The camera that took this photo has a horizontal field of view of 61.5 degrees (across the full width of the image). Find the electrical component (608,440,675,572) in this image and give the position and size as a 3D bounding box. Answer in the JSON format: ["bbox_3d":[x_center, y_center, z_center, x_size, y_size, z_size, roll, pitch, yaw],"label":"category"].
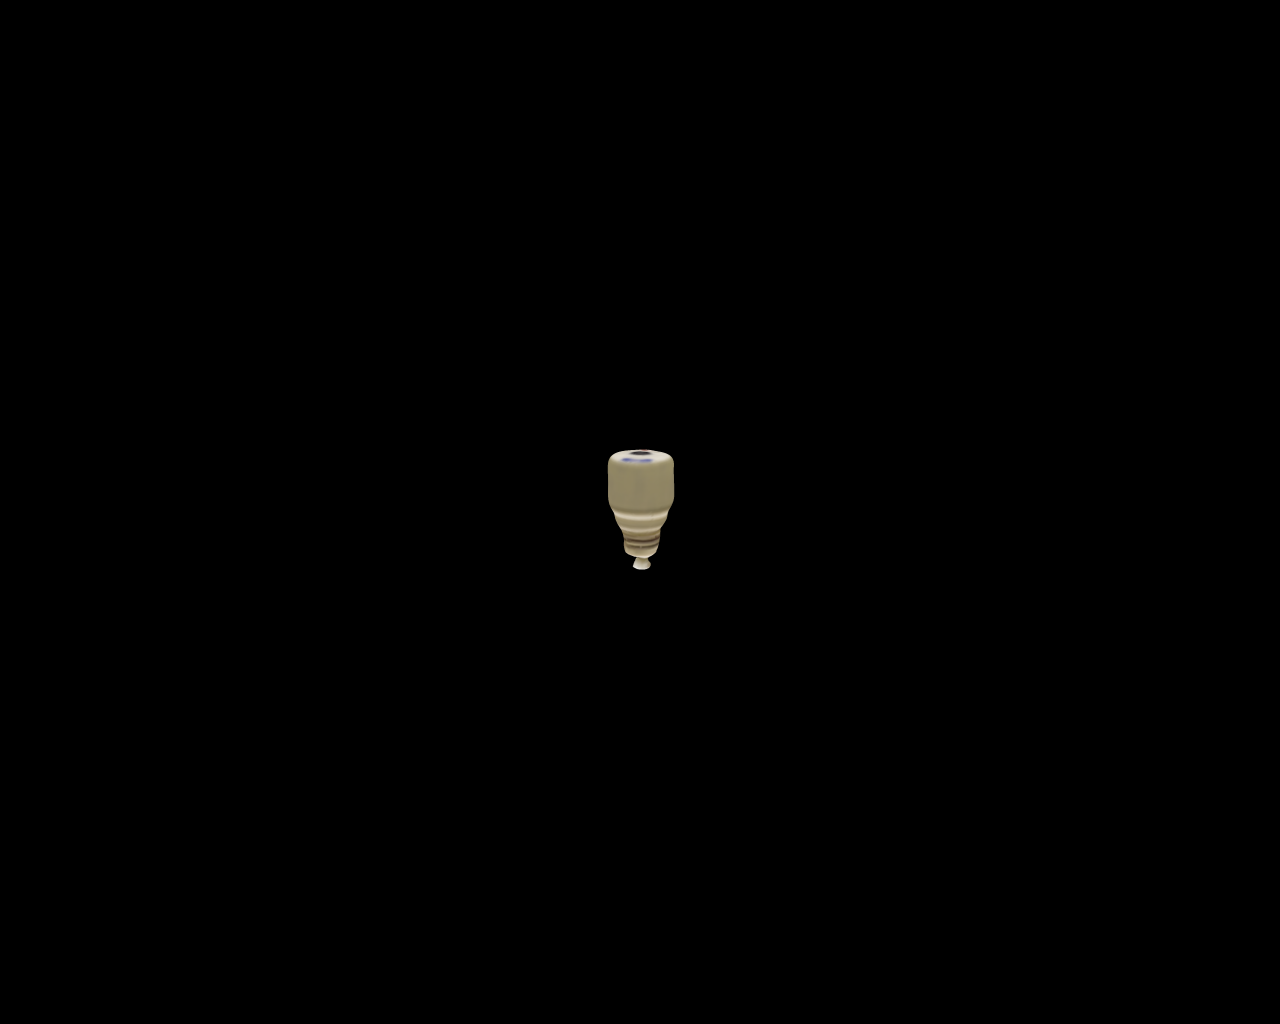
[{"bbox_3d":[0.001,-0.003,0.650,0.040,0.078,0.040,0,15,0],"label":"electrical component"}]
